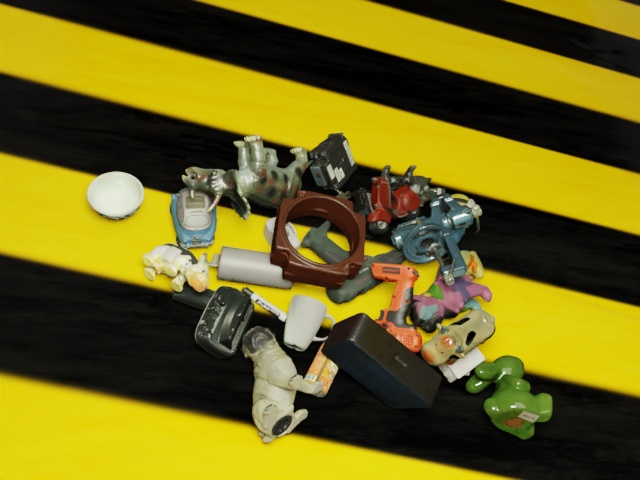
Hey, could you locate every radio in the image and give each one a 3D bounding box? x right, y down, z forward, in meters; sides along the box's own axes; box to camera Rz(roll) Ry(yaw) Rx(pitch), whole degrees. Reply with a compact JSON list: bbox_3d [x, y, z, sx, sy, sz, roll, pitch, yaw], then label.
[{"bbox_3d":[0.121,0.252,1.094,0.229,0.131,0.073,41,56,-12],"label":"radio"}]

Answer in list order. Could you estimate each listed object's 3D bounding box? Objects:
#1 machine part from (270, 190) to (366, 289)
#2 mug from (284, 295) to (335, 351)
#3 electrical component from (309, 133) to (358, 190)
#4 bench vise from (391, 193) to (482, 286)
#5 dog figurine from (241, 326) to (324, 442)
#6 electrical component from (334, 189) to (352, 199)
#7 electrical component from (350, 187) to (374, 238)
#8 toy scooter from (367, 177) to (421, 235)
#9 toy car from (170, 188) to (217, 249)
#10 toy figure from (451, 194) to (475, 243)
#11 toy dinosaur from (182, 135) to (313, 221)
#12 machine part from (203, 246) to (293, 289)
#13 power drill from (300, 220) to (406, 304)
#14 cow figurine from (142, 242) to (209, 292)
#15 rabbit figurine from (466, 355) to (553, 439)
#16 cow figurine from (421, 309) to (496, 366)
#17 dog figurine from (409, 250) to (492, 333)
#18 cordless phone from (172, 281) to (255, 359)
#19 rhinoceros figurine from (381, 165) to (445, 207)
[{"bbox_3d":[-0.002,-0.004,1.192,0.201,0.087,0.201,11,58,-8],"label":"machine part"},{"bbox_3d":[-0.028,0.188,1.167,0.109,0.080,0.107,24,67,-4],"label":"mug"},{"bbox_3d":[0.030,-0.197,1.386,0.058,0.114,0.134,0,36,39],"label":"electrical component"},{"bbox_3d":[0.286,0.005,1.239,0.224,0.128,0.241,-12,43,0],"label":"bench vise"},{"bbox_3d":[-0.113,0.286,1.089,0.191,0.121,0.172,32,78,40],"label":"dog figurine"},{"bbox_3d":[0.046,-0.088,1.373,0.102,0.045,0.078,-40,103,-27],"label":"electrical component"},{"bbox_3d":[0.123,-0.068,1.357,0.075,0.048,0.119,10,62,-41],"label":"electrical component"},{"bbox_3d":[0.177,-0.101,1.321,0.184,0.075,0.135,-25,108,-38],"label":"toy scooter"},{"bbox_3d":[-0.292,-0.065,1.240,0.109,0.102,0.162,-2,58,-14],"label":"toy car"},{"bbox_3d":[0.343,-0.049,1.397,0.089,0.082,0.180,35,60,9],"label":"toy figure"},{"bbox_3d":[-0.122,-0.137,1.284,0.404,0.131,0.192,2,90,-50],"label":"toy dinosaur"},{"bbox_3d":[-0.143,0.063,1.211,0.243,0.079,0.079,9,57,-9],"label":"machine part"},{"bbox_3d":[0.070,0.034,1.288,0.232,0.086,0.207,-38,81,-30],"label":"power drill"},{"bbox_3d":[-0.294,0.058,1.163,0.168,0.068,0.098,18,39,22],"label":"cow figurine"},{"bbox_3d":[0.406,0.327,1.182,0.159,0.121,0.170,12,39,2],"label":"rabbit figurine"},{"bbox_3d":[0.296,0.208,1.139,0.195,0.127,0.085,-23,64,-27],"label":"cow figurine"},{"bbox_3d":[0.280,0.120,1.264,0.219,0.108,0.191,-5,61,-14],"label":"dog figurine"},{"bbox_3d":[-0.244,0.157,1.140,0.184,0.088,0.146,16,56,9],"label":"cordless phone"},{"bbox_3d":[0.240,-0.137,1.430,0.190,0.073,0.112,6,57,-10],"label":"rhinoceros figurine"}]
